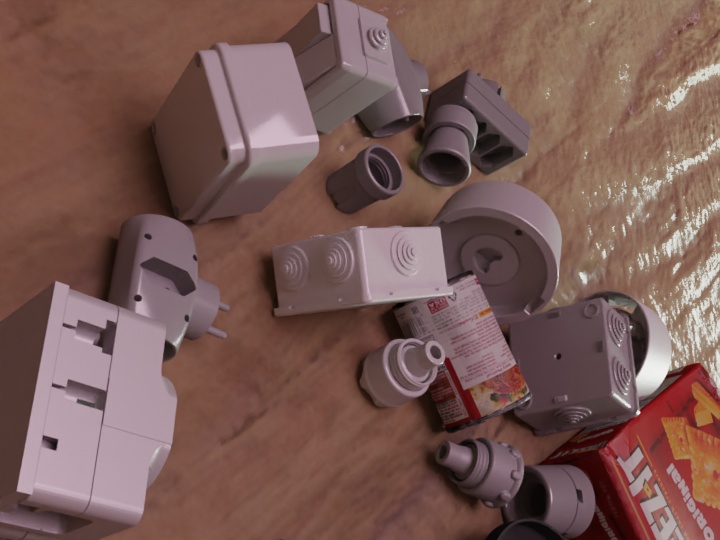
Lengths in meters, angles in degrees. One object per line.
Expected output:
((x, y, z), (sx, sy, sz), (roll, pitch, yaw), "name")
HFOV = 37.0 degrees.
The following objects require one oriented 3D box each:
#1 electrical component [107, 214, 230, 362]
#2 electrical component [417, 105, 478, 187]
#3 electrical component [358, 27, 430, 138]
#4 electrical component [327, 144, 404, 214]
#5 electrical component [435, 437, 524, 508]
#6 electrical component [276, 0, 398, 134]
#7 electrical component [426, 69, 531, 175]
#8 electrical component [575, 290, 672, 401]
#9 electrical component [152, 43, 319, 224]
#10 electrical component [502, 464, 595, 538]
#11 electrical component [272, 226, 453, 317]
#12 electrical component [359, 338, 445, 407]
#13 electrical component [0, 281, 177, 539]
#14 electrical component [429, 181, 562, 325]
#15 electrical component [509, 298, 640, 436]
((-0.110, 0.018, 0.635), (0.079, 0.043, 0.077), (27, 52, -35), "electrical component")
((0.073, -0.103, 0.889), (0.045, 0.045, 0.055), (37, 47, -27), "electrical component")
((0.028, -0.151, 0.868), (0.079, 0.044, 0.077), (-11, 78, -48), "electrical component")
((0.003, -0.066, 0.795), (0.040, 0.046, 0.040), (23, 54, -37), "electrical component")
((0.083, 0.140, 0.772), (0.062, 0.048, 0.048), (26, 52, -26), "electrical component")
((-0.020, -0.151, 0.778), (0.061, 0.096, 0.061), (12, 61, -41), "electrical component")
((0.107, -0.141, 0.942), (0.083, 0.047, 0.075), (37, 47, -27), "electrical component")
((0.208, 0.067, 0.901), (0.064, 0.099, 0.099), (16, 58, -47), "electrical component")
((-0.080, -0.083, 0.663), (0.057, 0.113, 0.078), (-10, 77, -30), "electrical component")
((0.140, 0.173, 0.806), (0.047, 0.055, 0.055), (12, 61, -38), "electrical component")
((0.000, 0.000, 0.719), (0.100, 0.100, 0.048), (-4, 85, -47), "electrical component")
((0.032, 0.067, 0.741), (0.043, 0.062, 0.043), (21, 54, -31), "electrical component")
((-0.150, 0.079, 0.479), (0.062, 0.150, 0.089), (24, 54, -35), "electrical component")
((0.104, -0.018, 0.833), (0.108, 0.108, 0.060), (49, 37, -16), "electrical component")
((0.167, 0.076, 0.852), (0.048, 0.100, 0.099), (35, 46, -46), "electrical component")
